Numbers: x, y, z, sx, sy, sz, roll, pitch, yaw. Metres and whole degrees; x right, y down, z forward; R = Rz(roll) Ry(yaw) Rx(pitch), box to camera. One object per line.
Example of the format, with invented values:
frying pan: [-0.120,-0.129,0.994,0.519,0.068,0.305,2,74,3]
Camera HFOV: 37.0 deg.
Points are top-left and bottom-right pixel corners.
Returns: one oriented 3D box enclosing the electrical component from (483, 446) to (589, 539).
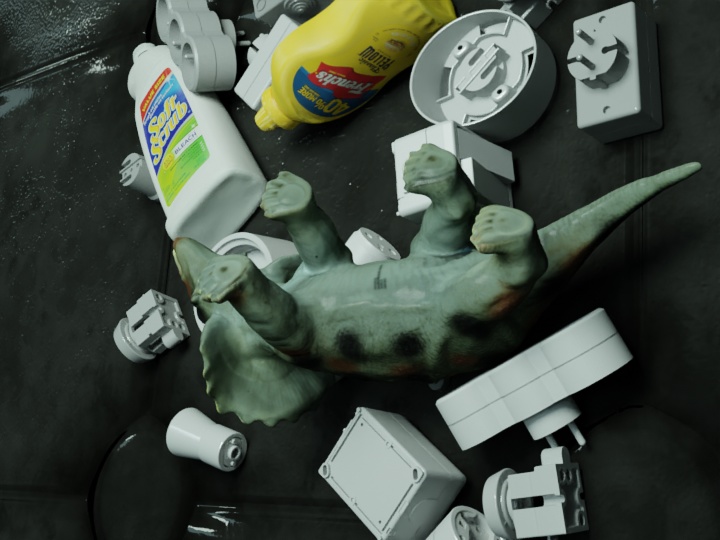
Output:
electrical component: [0.115,0.154,0.713,0.055,0.048,0.066,-15,74,32]

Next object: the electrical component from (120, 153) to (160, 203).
electrical component: [-0.210,-0.092,1.069,0.040,0.046,0.040,-18,62,39]

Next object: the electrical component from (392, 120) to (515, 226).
electrical component: [0.069,-0.066,0.787,0.061,0.096,0.061,-17,66,34]

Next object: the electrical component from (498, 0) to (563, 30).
electrical component: [0.124,-0.219,0.813,0.066,0.055,0.048,-47,52,20]

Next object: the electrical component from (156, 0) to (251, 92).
electrical component: [-0.143,-0.223,1.039,0.138,0.074,0.052,59,146,40]

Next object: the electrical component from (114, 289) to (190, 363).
electrical component: [-0.199,0.056,1.017,0.055,0.048,0.066,-38,55,17]

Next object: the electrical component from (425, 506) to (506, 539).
electrical component: [0.069,0.198,0.736,0.047,0.055,0.055,-50,51,23]

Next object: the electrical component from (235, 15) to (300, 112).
electrical component: [-0.078,-0.191,0.985,0.083,0.047,0.075,-55,49,14]

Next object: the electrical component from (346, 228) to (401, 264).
electrical component: [0.000,0.000,0.861,0.055,0.045,0.045,-52,50,16]

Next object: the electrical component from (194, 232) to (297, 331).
electrical component: [-0.098,0.019,0.930,0.108,0.060,0.108,-14,69,38]

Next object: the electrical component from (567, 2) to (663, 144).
electrical component: [0.168,-0.141,0.737,0.047,0.076,0.083,-12,69,38]

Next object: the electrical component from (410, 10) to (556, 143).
electrical component: [0.095,-0.146,0.810,0.099,0.064,0.099,-14,68,38]

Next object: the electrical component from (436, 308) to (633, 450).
electrical component: [0.124,0.089,0.724,0.138,0.052,0.073,-34,82,29]

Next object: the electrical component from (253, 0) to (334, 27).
electrical component: [-0.057,-0.277,0.992,0.100,0.048,0.099,-26,62,34]

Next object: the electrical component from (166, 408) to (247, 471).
electrical component: [-0.130,0.149,0.933,0.065,0.044,0.044,14,87,38]

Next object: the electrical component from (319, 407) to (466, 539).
electrical component: [0.022,0.146,0.786,0.096,0.061,0.061,41,105,41]
